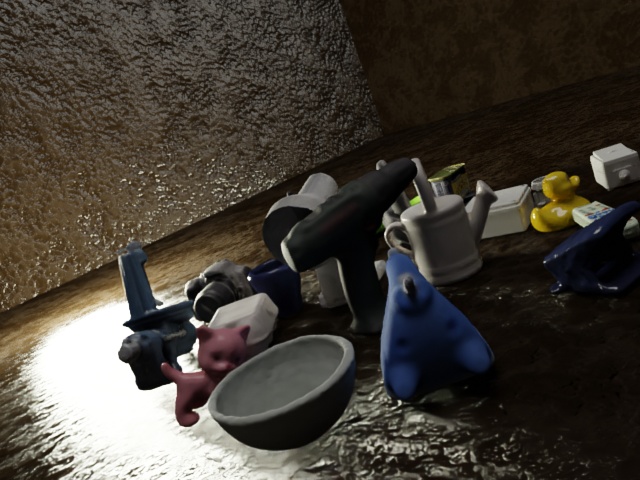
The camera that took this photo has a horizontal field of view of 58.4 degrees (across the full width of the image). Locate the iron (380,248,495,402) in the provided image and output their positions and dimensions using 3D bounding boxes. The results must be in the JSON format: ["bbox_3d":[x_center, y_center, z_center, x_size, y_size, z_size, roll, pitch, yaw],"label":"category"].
[{"bbox_3d":[0.106,0.074,0.662,0.118,0.141,0.258,-20,13,4],"label":"iron"}]

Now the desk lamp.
[{"bbox_3d":[0.009,0.003,0.953,0.117,0.214,0.203,-15,14,25],"label":"desk lamp"}]

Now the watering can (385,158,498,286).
[{"bbox_3d":[0.185,-0.039,0.890,0.173,0.194,0.100,-22,13,-7],"label":"watering can"}]

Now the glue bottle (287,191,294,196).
[{"bbox_3d":[-0.034,-0.025,1.236,0.078,0.173,0.037,-27,14,-26],"label":"glue bottle"}]

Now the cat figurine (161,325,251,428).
[{"bbox_3d":[-0.142,0.163,0.742,0.127,0.118,0.067,-20,13,4],"label":"cat figurine"}]

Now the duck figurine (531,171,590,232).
[{"bbox_3d":[0.387,-0.068,0.936,0.105,0.086,0.077,-24,13,-12],"label":"duck figurine"}]

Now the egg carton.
[{"bbox_3d":[-0.120,0.142,0.909,0.107,0.069,0.150,-20,13,6],"label":"egg carton"}]

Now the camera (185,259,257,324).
[{"bbox_3d":[-0.212,0.106,1.139,0.143,0.101,0.137,-17,13,19],"label":"camera"}]

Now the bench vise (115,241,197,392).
[{"bbox_3d":[-0.269,0.113,0.923,0.121,0.220,0.207,-23,13,-8],"label":"bench vise"}]

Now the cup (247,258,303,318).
[{"bbox_3d":[-0.072,0.084,1.018,0.092,0.095,0.117,-23,13,-8],"label":"cup"}]

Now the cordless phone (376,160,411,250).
[{"bbox_3d":[0.156,-0.076,1.115,0.094,0.185,0.147,-20,13,6],"label":"cordless phone"}]

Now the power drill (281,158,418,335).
[{"bbox_3d":[0.068,0.016,0.814,0.230,0.208,0.075,-25,13,-18],"label":"power drill"}]

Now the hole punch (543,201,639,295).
[{"bbox_3d":[0.330,0.009,0.694,0.109,0.091,0.100,-29,15,-31],"label":"hole punch"}]

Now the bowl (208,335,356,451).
[{"bbox_3d":[-0.030,0.174,0.617,0.167,0.075,0.167,-20,13,5],"label":"bowl"}]
